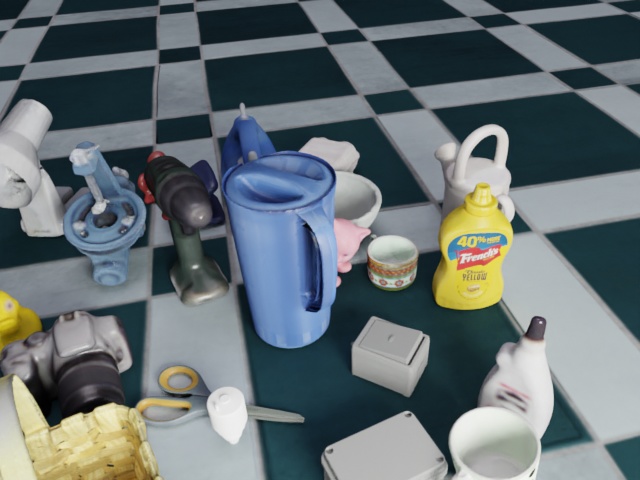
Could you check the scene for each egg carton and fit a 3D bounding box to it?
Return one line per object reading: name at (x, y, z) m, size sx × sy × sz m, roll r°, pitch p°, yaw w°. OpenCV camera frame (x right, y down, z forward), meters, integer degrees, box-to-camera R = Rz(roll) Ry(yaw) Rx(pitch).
egg carton at (0.004, -0.136, 1.071) m, size 0.107 × 0.069 × 0.150 m, roll 14°, pitch 40°, yaw 20°

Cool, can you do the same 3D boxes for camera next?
camera at (-0.294, 0.160, 0.676) m, size 0.143 × 0.101 × 0.136 m, roll -18°, pitch 40°, yaw -19°

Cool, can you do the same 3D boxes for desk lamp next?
desk lamp at (-0.478, -0.108, 0.943) m, size 0.118 × 0.214 × 0.203 m, roll 3°, pitch 38°, yaw 7°

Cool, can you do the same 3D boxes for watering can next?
watering can at (0.240, -0.093, 0.899) m, size 0.172 × 0.194 × 0.101 m, roll 28°, pitch 47°, yaw 34°

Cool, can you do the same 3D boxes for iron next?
iron at (-0.119, -0.132, 1.014) m, size 0.119 × 0.141 × 0.257 m, roll -9°, pitch 38°, yaw -9°

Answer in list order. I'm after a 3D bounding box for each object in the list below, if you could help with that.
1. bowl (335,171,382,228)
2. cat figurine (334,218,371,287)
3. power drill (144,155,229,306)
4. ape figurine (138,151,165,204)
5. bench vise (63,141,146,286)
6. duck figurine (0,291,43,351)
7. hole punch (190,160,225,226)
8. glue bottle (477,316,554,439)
bowl at (0.018, -0.043, 0.945) m, size 0.167 × 0.075 × 0.167 m, roll -1°, pitch 37°, yaw 1°
cat figurine at (0.008, 0.003, 0.850) m, size 0.127 × 0.118 × 0.067 m, roll 16°, pitch 41°, yaw 23°
power drill at (-0.186, -0.015, 0.809) m, size 0.076 × 0.209 × 0.228 m, roll -20°, pitch 41°, yaw -21°
ape figurine at (-0.293, -0.120, 1.048) m, size 0.077 × 0.092 × 0.076 m, roll 17°, pitch 41°, yaw 23°
bench vise at (-0.339, -0.066, 0.876) m, size 0.122 × 0.220 × 0.206 m, roll -17°, pitch 40°, yaw -18°
duck figurine at (-0.427, 0.103, 0.770) m, size 0.078 × 0.086 × 0.104 m, roll -27°, pitch 43°, yaw -28°
hole punch at (-0.223, -0.076, 0.988) m, size 0.101 × 0.091 × 0.108 m, roll -15°, pitch 39°, yaw -16°
glue bottle at (0.215, 0.143, 0.609) m, size 0.078 × 0.173 × 0.037 m, roll 21°, pitch 43°, yaw 27°
